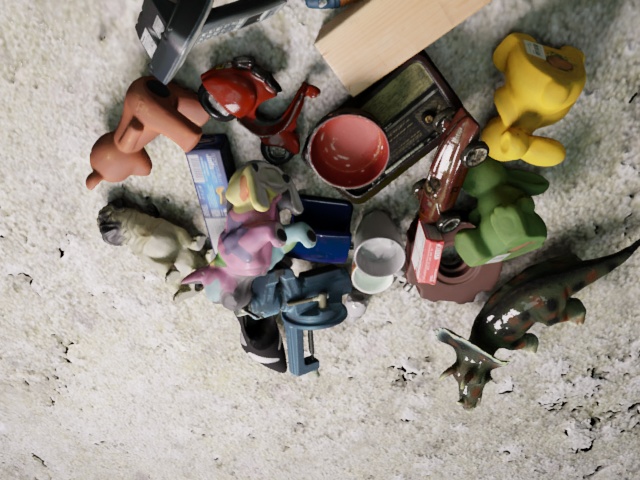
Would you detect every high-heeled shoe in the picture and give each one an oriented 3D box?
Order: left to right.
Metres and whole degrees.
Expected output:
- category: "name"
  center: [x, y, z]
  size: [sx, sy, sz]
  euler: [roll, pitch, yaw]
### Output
- category: "high-heeled shoe"
  center: [-0.107, 0.147, 0.994]
  size: [0.248, 0.086, 0.145]
  euler: [54, 150, -10]

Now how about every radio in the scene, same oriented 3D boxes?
- category: "radio"
  center: [0.095, -0.164, 0.803]
  size: [0.229, 0.073, 0.131]
  euler: [-37, 114, 26]

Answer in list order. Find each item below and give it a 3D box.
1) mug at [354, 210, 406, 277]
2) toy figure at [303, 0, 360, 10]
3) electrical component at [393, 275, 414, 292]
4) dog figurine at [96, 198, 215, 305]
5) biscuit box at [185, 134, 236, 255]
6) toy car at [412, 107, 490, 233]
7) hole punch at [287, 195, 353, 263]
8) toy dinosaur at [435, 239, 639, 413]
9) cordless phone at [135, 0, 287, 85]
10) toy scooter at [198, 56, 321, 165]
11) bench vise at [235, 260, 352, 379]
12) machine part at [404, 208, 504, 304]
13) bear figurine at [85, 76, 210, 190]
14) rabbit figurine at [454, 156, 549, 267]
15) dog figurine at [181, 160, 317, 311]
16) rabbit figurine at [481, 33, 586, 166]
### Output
- category: "mug"
  center: [0.106, 0.005, 0.898]
  size: [0.109, 0.107, 0.081]
  euler: [38, 120, -24]
- category: "toy figure"
  center: [0.048, -0.345, 0.691]
  size: [0.154, 0.064, 0.057]
  euler: [-31, 125, 22]
- category: "electrical component"
  center: [0.169, 0.053, 0.976]
  size: [0.063, 0.021, 0.094]
  euler: [29, 122, -14]
- category: "dog figurine"
  center: [-0.292, 0.014, 0.963]
  size: [0.191, 0.121, 0.172]
  euler: [27, 149, 18]
- category: "biscuit box"
  center: [-0.166, -0.073, 0.895]
  size: [0.059, 0.063, 0.202]
  euler: [-3, 123, 8]
- category: "toy car"
  center: [0.176, -0.094, 0.757]
  size: [0.053, 0.089, 0.202]
  euler: [-14, 145, -14]
- category: "hole punch"
  center: [-0.002, -0.003, 0.916]
  size: [0.142, 0.092, 0.115]
  euler: [4, 128, -2]
- category: "toy dinosaur"
  center: [0.346, 0.114, 0.903]
  size: [0.192, 0.131, 0.404]
  euler: [7, 128, -49]
- category: "cordless phone"
  center: [-0.145, -0.290, 0.731]
  size: [0.184, 0.147, 0.088]
  euler: [-26, 97, -26]
- category: "toy scooter"
  center: [-0.079, -0.205, 0.791]
  size: [0.183, 0.075, 0.135]
  euler: [38, 119, -23]
- category: "bench vise"
  center: [-0.040, 0.147, 0.954]
  size: [0.223, 0.129, 0.240]
  euler: [-17, 113, -36]
- category: "machine part"
  center: [0.227, 0.029, 0.918]
  size: [0.179, 0.056, 0.179]
  euler: [0, 115, 0]
- category: "bear figurine"
  center: [-0.269, -0.146, 0.822]
  size: [0.132, 0.120, 0.195]
  euler: [28, 124, -18]
- category: "rabbit figurine"
  center: [0.277, -0.064, 0.818]
  size: [0.159, 0.170, 0.121]
  euler: [-10, 159, -27]
- category: "dog figurine"
  center: [-0.129, 0.001, 0.843]
  size: [0.219, 0.108, 0.191]
  euler: [-30, 76, 29]
- category: "rabbit figurine"
  center: [0.291, -0.172, 0.752]
  size: [0.122, 0.162, 0.173]
  euler: [8, 143, -16]
